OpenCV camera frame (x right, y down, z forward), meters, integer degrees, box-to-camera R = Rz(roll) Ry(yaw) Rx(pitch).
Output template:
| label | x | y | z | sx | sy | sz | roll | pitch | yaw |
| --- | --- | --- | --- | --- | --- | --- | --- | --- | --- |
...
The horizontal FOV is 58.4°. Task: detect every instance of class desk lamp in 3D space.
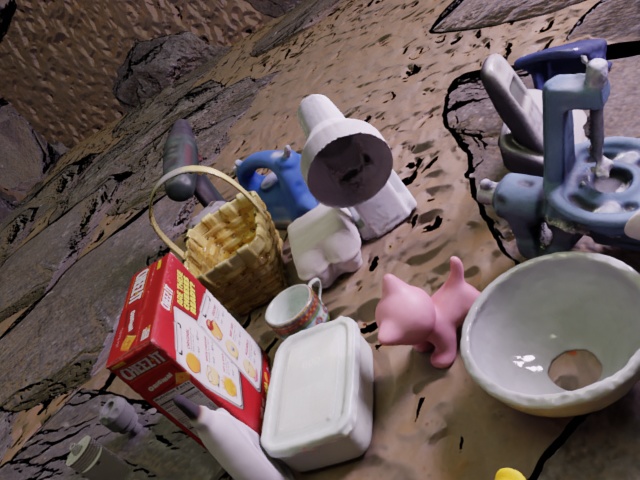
| label | x | y | z | sx | sy | sz | roll | pitch | yaw |
| --- | --- | --- | --- | --- | --- | --- | --- | --- | --- |
| desk lamp | 0.045 | -0.103 | 0.828 | 0.118 | 0.214 | 0.203 | -33 | 30 | 8 |

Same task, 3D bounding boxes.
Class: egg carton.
| label | x | y | z | sx | sy | sz | roll | pitch | yaw |
| --- | --- | --- | --- | --- | --- | --- | --- | --- | --- |
| egg carton | 0.008 | 0.003 | 0.866 | 0.107 | 0.070 | 0.150 | -33 | 30 | 8 |

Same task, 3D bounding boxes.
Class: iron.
| label | x | y | z | sx | sy | sz | roll | pitch | yaw |
| --- | --- | --- | --- | --- | --- | --- | --- | --- | --- |
| iron | -0.091 | -0.108 | 1.055 | 0.257 | 0.142 | 0.119 | 0 | 47 | 47 |

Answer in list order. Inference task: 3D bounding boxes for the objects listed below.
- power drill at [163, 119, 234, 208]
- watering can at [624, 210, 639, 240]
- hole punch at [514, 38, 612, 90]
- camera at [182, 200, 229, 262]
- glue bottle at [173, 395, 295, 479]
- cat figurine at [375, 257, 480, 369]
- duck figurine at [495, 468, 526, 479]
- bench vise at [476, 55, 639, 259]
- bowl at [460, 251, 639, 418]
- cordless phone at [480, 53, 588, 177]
| label | x | y | z | sx | sy | sz | roll | pitch | yaw |
| --- | --- | --- | --- | --- | --- | --- | --- | --- | --- |
| power drill | -0.245 | -0.124 | 1.176 | 0.075 | 0.209 | 0.229 | -29 | 31 | 15 |
| watering can | 0.291 | 0.027 | 0.400 | 0.101 | 0.194 | 0.172 | -48 | 31 | -18 |
| hole punch | 0.354 | -0.260 | 0.840 | 0.108 | 0.091 | 0.101 | 4 | 50 | 50 |
| camera | -0.207 | -0.001 | 1.072 | 0.142 | 0.101 | 0.137 | 3 | 49 | 49 |
| glue bottle | -0.089 | 0.206 | 0.580 | 0.037 | 0.173 | 0.078 | -41 | 30 | -5 |
| cat figurine | 0.113 | 0.072 | 0.607 | 0.128 | 0.118 | 0.067 | -41 | 30 | -6 |
| duck figurine | 0.134 | 0.218 | 0.413 | 0.077 | 0.086 | 0.105 | -6 | 42 | 43 |
| bench vise | 0.237 | -0.061 | 0.556 | 0.206 | 0.220 | 0.121 | -16 | 36 | 34 |
| bowl | 0.216 | 0.094 | 0.510 | 0.167 | 0.075 | 0.167 | -27 | 31 | 18 |
| cordless phone | 0.262 | -0.170 | 0.716 | 0.093 | 0.185 | 0.148 | -13 | 38 | 36 |
